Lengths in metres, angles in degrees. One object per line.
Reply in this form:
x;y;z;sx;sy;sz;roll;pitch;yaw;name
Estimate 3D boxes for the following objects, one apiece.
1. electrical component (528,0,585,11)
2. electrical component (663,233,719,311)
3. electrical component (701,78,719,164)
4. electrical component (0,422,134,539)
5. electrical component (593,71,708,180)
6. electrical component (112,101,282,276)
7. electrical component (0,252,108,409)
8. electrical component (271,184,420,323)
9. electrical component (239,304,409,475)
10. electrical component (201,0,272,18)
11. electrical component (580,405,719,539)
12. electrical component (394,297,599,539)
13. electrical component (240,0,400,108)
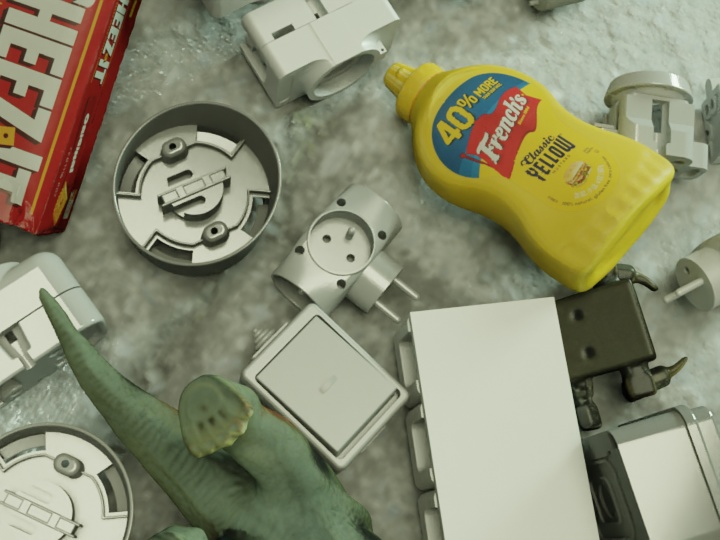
0.150;-0.205;0.741;0.078;0.040;0.040;-16;78;-12;electrical component
0.227;0.001;0.677;0.079;0.077;0.043;-25;80;-14;electrical component
0.268;-0.100;0.728;0.055;0.048;0.066;-4;75;-2;electrical component
-0.173;0.134;0.589;0.099;0.064;0.099;2;75;-8;electrical component
0.189;-0.095;0.709;0.078;0.058;0.057;8;77;-6;electrical component
-0.099;-0.046;0.649;0.099;0.064;0.099;2;75;-8;electrical component
-0.202;0.035;0.617;0.095;0.053;0.059;-35;83;-15;electrical component
0.000;0.000;0.661;0.079;0.044;0.077;39;73;3;electrical component
-0.027;0.066;0.631;0.096;0.061;0.061;43;73;4;electrical component
-0.035;-0.246;0.666;0.186;0.060;0.105;-29;79;-11;electrical component
0.166;0.125;0.616;0.057;0.113;0.078;-15;78;-9;electrical component
0.077;0.099;0.636;0.089;0.061;0.150;-6;76;-10;electrical component
-0.024;-0.148;0.695;0.089;0.050;0.055;-29;81;-15;electrical component
